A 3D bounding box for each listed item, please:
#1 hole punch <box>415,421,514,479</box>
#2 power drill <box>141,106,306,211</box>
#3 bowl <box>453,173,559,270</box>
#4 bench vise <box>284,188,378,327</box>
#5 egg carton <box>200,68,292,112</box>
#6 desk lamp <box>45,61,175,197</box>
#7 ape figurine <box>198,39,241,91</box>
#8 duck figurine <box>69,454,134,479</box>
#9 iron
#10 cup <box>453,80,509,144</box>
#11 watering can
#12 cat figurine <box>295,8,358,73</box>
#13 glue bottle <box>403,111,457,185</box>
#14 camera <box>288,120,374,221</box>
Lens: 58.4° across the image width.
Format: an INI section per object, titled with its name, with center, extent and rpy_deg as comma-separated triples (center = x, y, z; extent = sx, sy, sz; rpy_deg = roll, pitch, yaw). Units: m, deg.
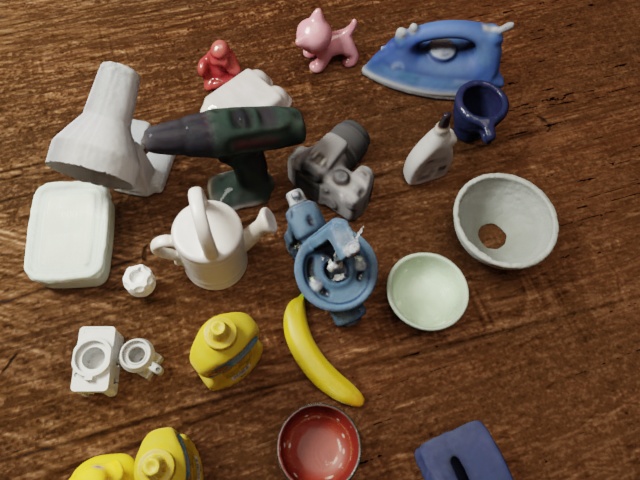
[hole punch]
center = 0.189, 0.308, 0.757
extent = 0.101, 0.091, 0.108
rpy_deg = -21, 69, -12
[power drill]
center = -0.134, -0.124, 0.865
extent = 0.230, 0.208, 0.075
rpy_deg = -17, 68, -11
[bowl]
center = 0.288, -0.019, 0.920
extent = 0.167, 0.075, 0.167
rpy_deg = 2, 66, -3
[bench vise]
center = -0.001, 0.010, 0.807
extent = 0.207, 0.220, 0.122
rpy_deg = 43, 70, 15
[egg carton]
center = -0.129, -0.227, 0.988
extent = 0.107, 0.069, 0.150
rpy_deg = 43, 70, 14
[desk lamp]
center = -0.303, -0.148, 0.862
extent = 0.118, 0.213, 0.203
rpy_deg = 12, 66, 2
[ape figurine]
center = -0.176, -0.315, 1.012
extent = 0.077, 0.092, 0.076
rpy_deg = 25, 67, 8
[duck figurine]
center = -0.288, 0.313, 0.725
extent = 0.105, 0.086, 0.077
rpy_deg = -29, 70, -15
[iron]
center = 0.210, -0.340, 1.022
extent = 0.258, 0.141, 0.118
rpy_deg = 1, 66, -3
[cup]
center = 0.271, -0.202, 0.990
extent = 0.092, 0.095, 0.117
rpy_deg = -6, 66, -6
[watering can]
center = -0.152, -0.010, 0.820
extent = 0.173, 0.194, 0.100
rpy_deg = -31, 71, -16
[cat figurine]
center = 0.010, -0.366, 1.034
extent = 0.128, 0.118, 0.067
rpy_deg = -17, 68, -11
[glue bottle]
center = 0.185, -0.150, 0.918
extent = 0.078, 0.173, 0.037
rpy_deg = -15, 67, -10
[camera]
center = 0.037, -0.129, 0.938
extent = 0.143, 0.101, 0.137
rpy_deg = 34, 68, 11
